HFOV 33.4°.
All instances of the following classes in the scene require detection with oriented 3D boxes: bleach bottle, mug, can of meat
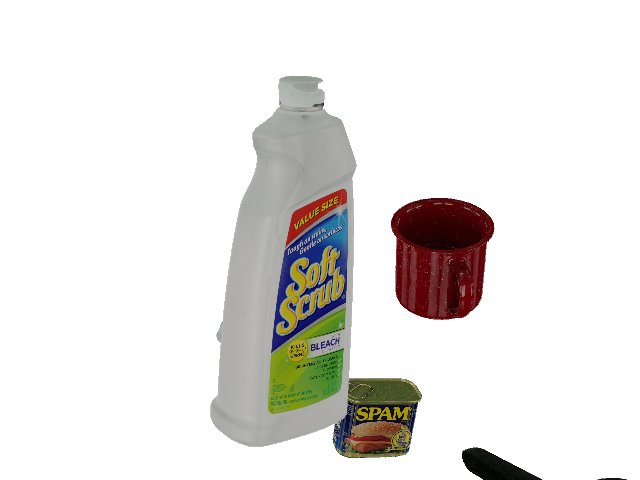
[{"bbox_3d":[-0.024,0.012,0.748,0.102,0.251,0.068,-10,21,-35],"label":"bleach bottle"},{"bbox_3d":[0.114,0.025,0.973,0.093,0.081,0.117,-10,34,-13],"label":"mug"},{"bbox_3d":[0.069,0.223,1.337,0.102,0.084,0.057,2,22,-15],"label":"can of meat"}]

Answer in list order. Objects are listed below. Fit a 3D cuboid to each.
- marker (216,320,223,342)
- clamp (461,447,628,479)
[{"bbox_3d":[-0.084,0.062,1.131,0.020,0.020,0.121,0,39,17],"label":"marker"},{"bbox_3d":[0.197,0.237,0.860,0.210,0.036,0.164,1,35,24],"label":"clamp"}]
